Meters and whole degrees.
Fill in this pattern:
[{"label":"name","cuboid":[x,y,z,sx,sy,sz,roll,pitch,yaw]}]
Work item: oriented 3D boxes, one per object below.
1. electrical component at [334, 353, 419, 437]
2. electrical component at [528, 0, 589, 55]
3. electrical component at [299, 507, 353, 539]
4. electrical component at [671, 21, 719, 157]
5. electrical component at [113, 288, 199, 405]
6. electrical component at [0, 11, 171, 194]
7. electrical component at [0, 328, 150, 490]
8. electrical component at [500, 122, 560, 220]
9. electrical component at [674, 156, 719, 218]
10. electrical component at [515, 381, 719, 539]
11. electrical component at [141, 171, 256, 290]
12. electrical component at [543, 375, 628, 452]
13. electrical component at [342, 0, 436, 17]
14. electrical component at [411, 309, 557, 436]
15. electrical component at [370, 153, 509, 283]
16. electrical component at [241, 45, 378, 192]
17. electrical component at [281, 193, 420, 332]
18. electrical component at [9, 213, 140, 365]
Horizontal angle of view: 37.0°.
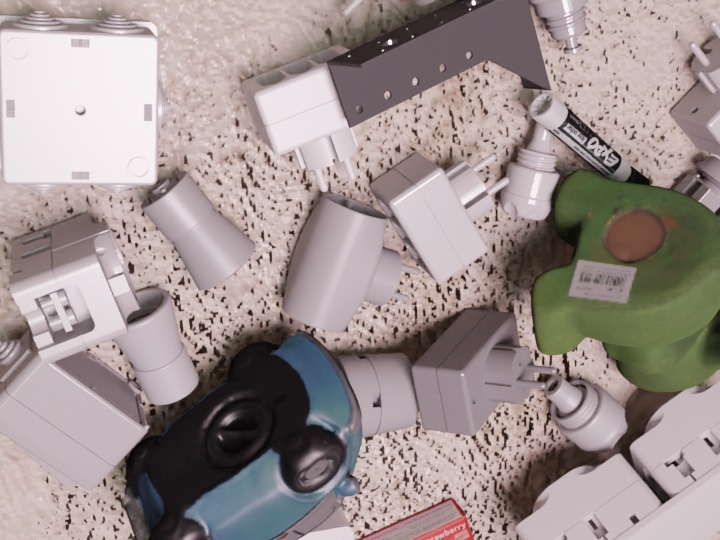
[{"label":"electrical component","cuboid":[0.008,0.081,0.704,0.047,0.055,0.055,-5,110,-19]},{"label":"electrical component","cuboid":[0.121,-0.171,0.657,0.040,0.040,0.078,-23,114,-8]},{"label":"electrical component","cuboid":[-0.058,0.253,0.739,0.105,0.060,0.186,-7,110,-15]},{"label":"electrical component","cuboid":[0.244,-0.129,0.705,0.083,0.047,0.076,-46,115,2]},{"label":"electrical component","cuboid":[-0.125,0.050,0.660,0.044,0.044,0.065,-23,118,-8]},{"label":"electrical component","cuboid":[-0.156,-0.092,0.597,0.100,0.048,0.099,-1,109,-16]},{"label":"electrical component","cuboid":[-0.183,0.078,0.640,0.061,0.061,0.096,-47,114,3]},{"label":"electrical component","cuboid":[0.113,-0.065,0.695,0.035,0.035,0.061,8,102,-19]},{"label":"electrical component","cuboid":[0.238,-0.044,0.734,0.066,0.048,0.055,34,104,-24]},{"label":"electrical component","cuboid":[0.207,0.162,0.764,0.186,0.060,0.105,-34,143,-3]},{"label":"electrical component","cuboid":[-0.099,-0.026,0.642,0.044,0.044,0.065,-38,110,-1]},{"label":"electrical component","cuboid":[0.156,0.098,0.760,0.062,0.043,0.043,39,94,-23]},{"label":"electrical component","cuboid":[0.012,-0.182,0.619,0.079,0.043,0.077,-46,115,2]},{"label":"electrical component","cuboid":[0.087,0.066,0.691,0.083,0.076,0.047,-40,125,-49]},{"label":"electrical component","cuboid":[0.059,-0.044,0.679,0.077,0.047,0.065,-34,114,-3]},{"label":"electrical component","cuboid":[-0.024,-0.084,0.640,0.066,0.047,0.076,-23,113,-8]},{"label":"electrical component","cuboid":[0.000,0.000,0.678,0.079,0.043,0.077,16,103,-22]},{"label":"electrical component","cuboid":[-0.160,0.007,0.607,0.056,0.089,0.050,-21,113,-9]}]
